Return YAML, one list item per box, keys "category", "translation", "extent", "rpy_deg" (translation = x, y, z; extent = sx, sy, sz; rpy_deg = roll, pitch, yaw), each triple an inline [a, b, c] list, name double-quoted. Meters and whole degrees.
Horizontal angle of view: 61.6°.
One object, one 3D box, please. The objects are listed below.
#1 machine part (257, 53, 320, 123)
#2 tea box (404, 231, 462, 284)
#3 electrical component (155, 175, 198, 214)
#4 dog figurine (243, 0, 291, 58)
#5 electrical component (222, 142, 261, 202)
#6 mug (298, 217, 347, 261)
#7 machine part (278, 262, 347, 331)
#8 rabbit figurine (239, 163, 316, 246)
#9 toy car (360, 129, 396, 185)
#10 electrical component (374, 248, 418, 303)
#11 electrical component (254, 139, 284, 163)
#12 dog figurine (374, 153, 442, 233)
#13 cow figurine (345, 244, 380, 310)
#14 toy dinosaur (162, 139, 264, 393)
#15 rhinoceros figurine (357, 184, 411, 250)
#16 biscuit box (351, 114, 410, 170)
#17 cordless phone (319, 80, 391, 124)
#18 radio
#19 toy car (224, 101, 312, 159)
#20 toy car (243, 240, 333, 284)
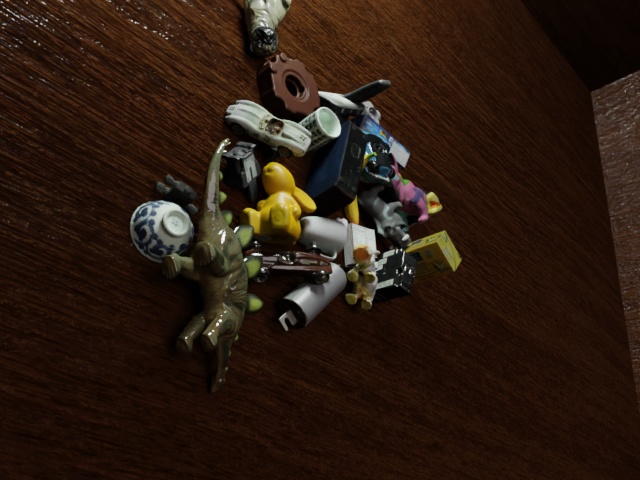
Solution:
- category: "machine part"
  translation: [-0.075, -0.376, 1.348]
  extent: [0.179, 0.056, 0.179]
  rpy_deg: [19, 61, -40]
- category: "tea box"
  translation: [0.276, 0.052, 1.432]
  extent: [0.098, 0.170, 0.068]
  rpy_deg: [57, 43, -9]
- category: "electrical component"
  translation: [-0.266, -0.085, 1.025]
  extent: [0.094, 0.063, 0.021]
  rpy_deg: [39, 49, -28]
- category: "dog figurine"
  translation: [-0.125, -0.548, 1.355]
  extent: [0.172, 0.121, 0.190]
  rpy_deg: [-14, 97, -44]
- category: "electrical component"
  translation: [-0.164, -0.143, 1.158]
  extent: [0.075, 0.048, 0.119]
  rpy_deg: [-52, 147, -41]
- category: "mug"
  translation: [-0.003, -0.004, 1.248]
  extent: [0.107, 0.081, 0.109]
  rpy_deg: [16, 57, -28]
- category: "machine part"
  translation: [-0.014, 0.119, 1.181]
  extent: [0.243, 0.079, 0.079]
  rpy_deg: [-38, 101, -45]
- category: "rabbit figurine"
  translation: [-0.081, -0.082, 1.166]
  extent: [0.162, 0.122, 0.173]
  rpy_deg: [14, 65, -48]
- category: "toy car"
  translation: [0.130, -0.207, 1.436]
  extent: [0.109, 0.103, 0.162]
  rpy_deg: [10, 56, -39]
- category: "electrical component"
  translation: [0.184, 0.086, 1.366]
  extent: [0.058, 0.115, 0.134]
  rpy_deg: [40, 51, -29]
- category: "electrical component"
  translation: [-0.110, -0.230, 1.257]
  extent: [0.078, 0.045, 0.102]
  rpy_deg: [38, 50, -30]
- category: "dog figurine"
  translation: [0.236, -0.142, 1.525]
  extent: [0.191, 0.108, 0.219]
  rpy_deg: [-32, 94, -46]
- category: "cow figurine"
  translation: [0.109, 0.073, 1.283]
  extent: [0.098, 0.068, 0.167]
  rpy_deg: [-52, 150, -56]
- category: "toy dinosaur"
  translation: [-0.188, 0.044, 0.984]
  extent: [0.198, 0.105, 0.470]
  rpy_deg: [-10, 100, -67]
- category: "rhinoceros figurine"
  translation: [0.173, -0.058, 1.432]
  extent: [0.190, 0.073, 0.112]
  rpy_deg: [48, 41, -10]
- category: "biscuit box"
  translation: [0.167, -0.275, 1.532]
  extent: [0.202, 0.063, 0.059]
  rpy_deg: [33, 70, -31]
- category: "cordless phone"
  translation: [0.084, -0.376, 1.413]
  extent: [0.146, 0.184, 0.088]
  rpy_deg: [-7, 83, -47]
- category: "radio"
  translation: [0.039, -0.176, 1.320]
  extent: [0.073, 0.131, 0.229]
  rpy_deg: [33, 52, -30]
- category: "toy car"
  translation: [-0.117, -0.250, 1.209]
  extent: [0.202, 0.056, 0.073]
  rpy_deg: [26, 58, -3]
- category: "toy car"
  translation: [-0.065, 0.046, 1.133]
  extent: [0.202, 0.053, 0.089]
  rpy_deg: [4, 45, -23]
